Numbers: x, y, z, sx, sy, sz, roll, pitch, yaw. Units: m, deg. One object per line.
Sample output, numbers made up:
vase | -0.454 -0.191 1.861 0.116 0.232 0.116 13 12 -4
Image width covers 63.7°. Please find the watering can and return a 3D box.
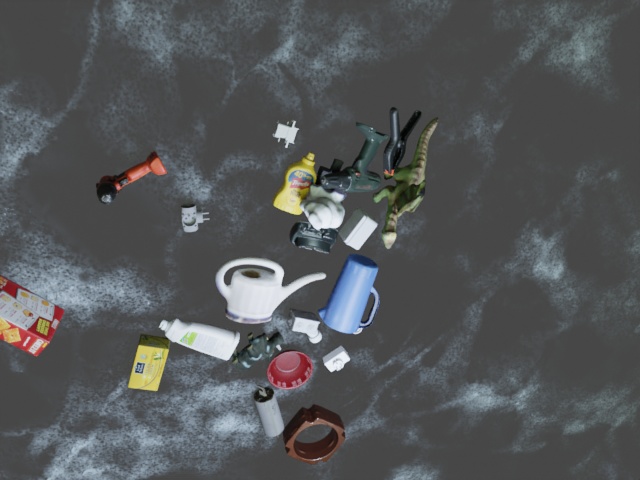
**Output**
watering can | -0.167 0.166 1.647 0.347 0.106 0.221 10 111 -16

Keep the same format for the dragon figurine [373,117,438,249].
dragon figurine | 0.276 -0.164 1.542 0.122 0.247 0.405 20 109 -15

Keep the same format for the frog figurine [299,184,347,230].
frog figurine | 0.005 -0.076 1.511 0.136 0.163 0.120 31 134 -19
